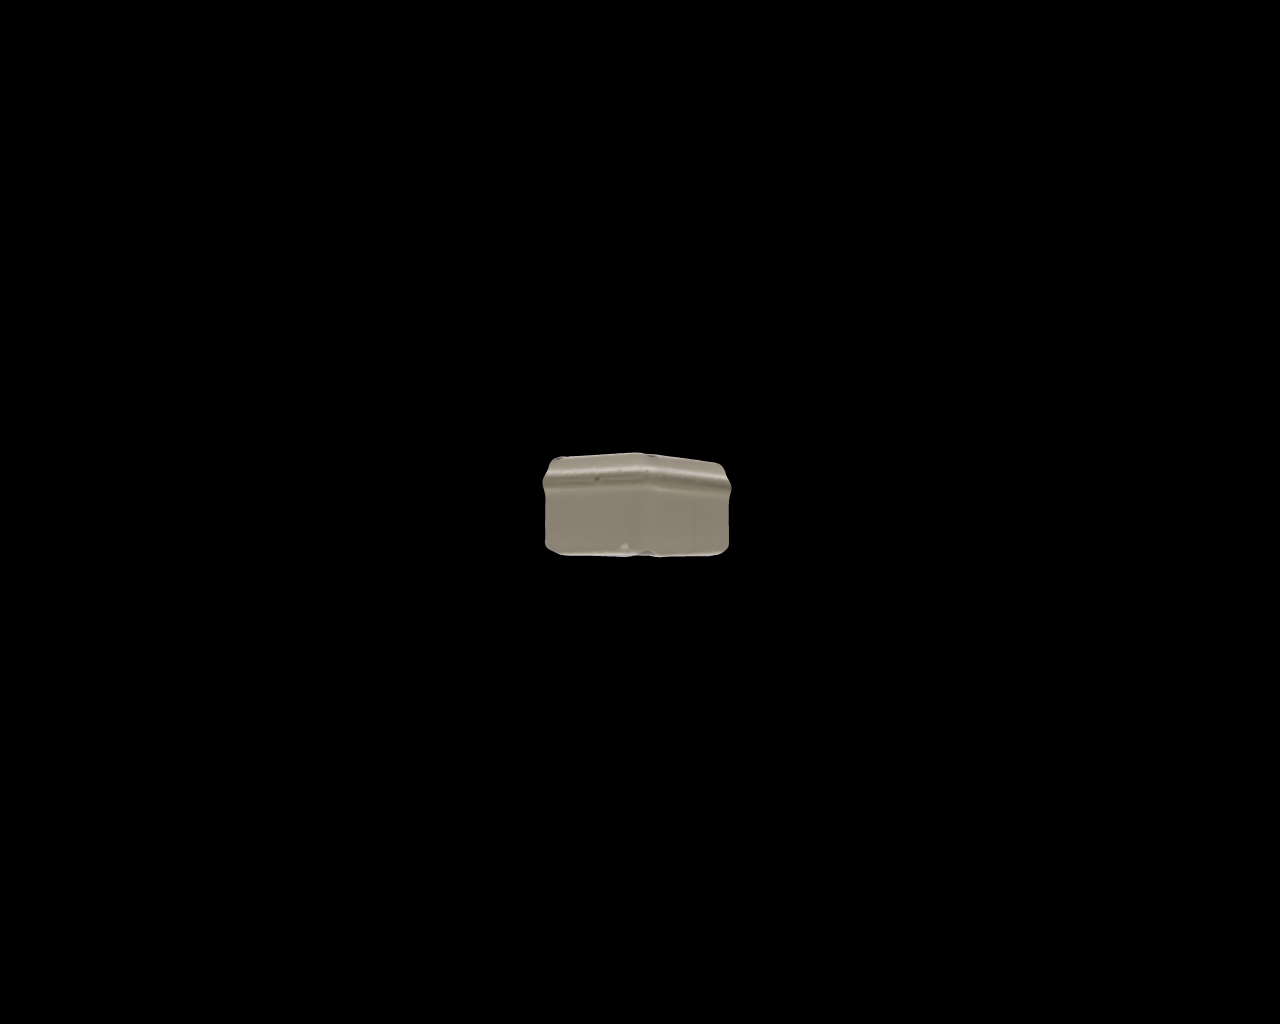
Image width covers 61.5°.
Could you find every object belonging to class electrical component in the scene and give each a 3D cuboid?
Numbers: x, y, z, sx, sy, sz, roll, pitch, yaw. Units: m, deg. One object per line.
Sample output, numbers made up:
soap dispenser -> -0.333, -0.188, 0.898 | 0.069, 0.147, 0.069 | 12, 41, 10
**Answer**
electrical component -> 0.001, -0.003, 0.650 | 0.078, 0.057, 0.113 | -1, -2, 28
